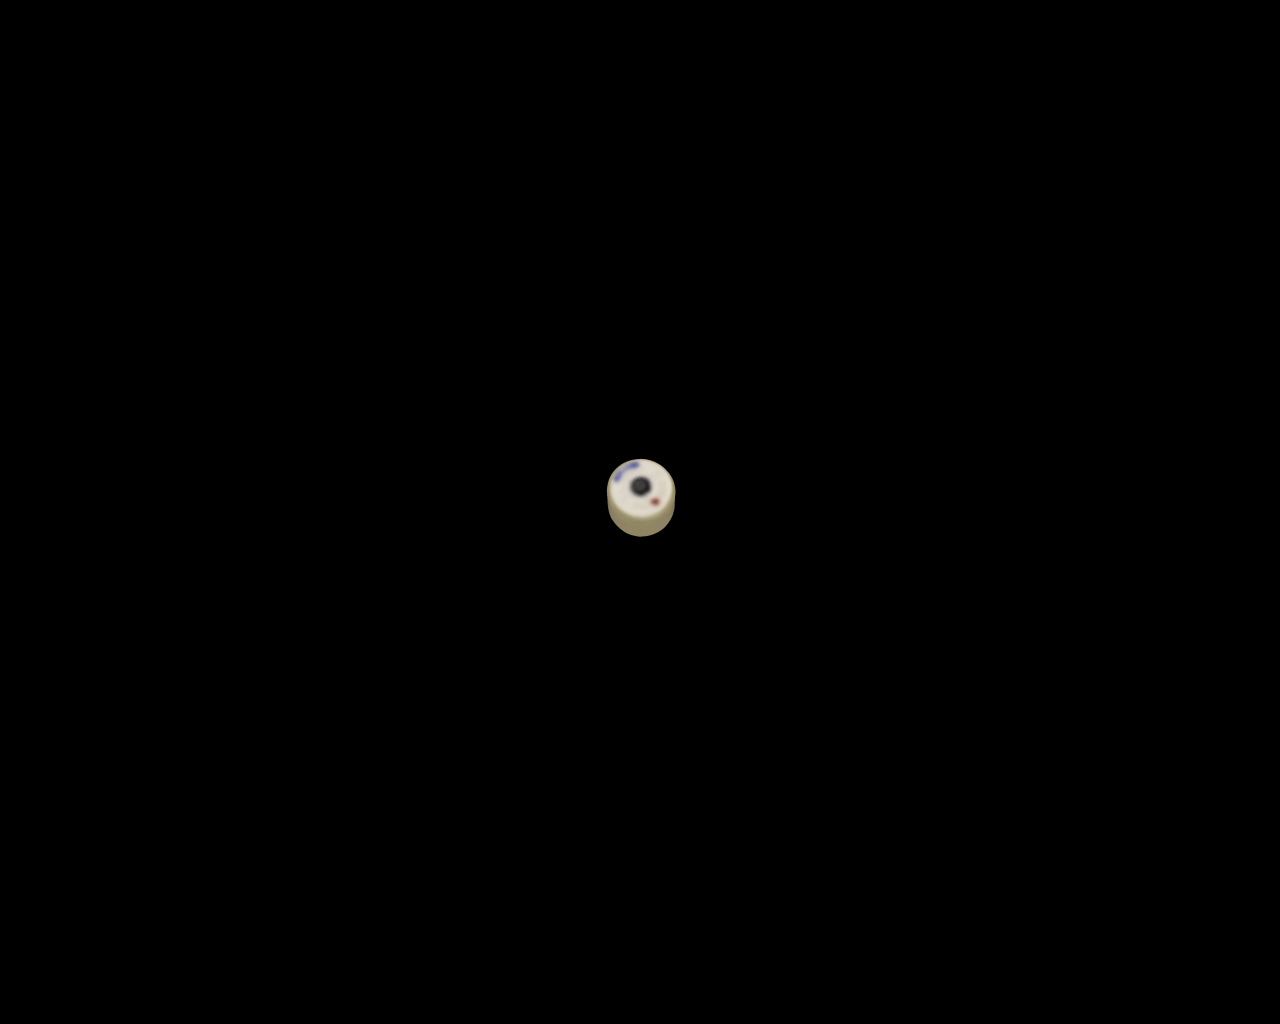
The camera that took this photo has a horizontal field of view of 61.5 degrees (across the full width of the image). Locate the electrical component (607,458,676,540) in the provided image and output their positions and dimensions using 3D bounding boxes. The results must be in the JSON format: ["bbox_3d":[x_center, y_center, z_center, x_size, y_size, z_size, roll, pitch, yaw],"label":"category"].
[{"bbox_3d":[0.001,-0.003,0.650,0.040,0.040,0.078,0,-21,0],"label":"electrical component"}]
